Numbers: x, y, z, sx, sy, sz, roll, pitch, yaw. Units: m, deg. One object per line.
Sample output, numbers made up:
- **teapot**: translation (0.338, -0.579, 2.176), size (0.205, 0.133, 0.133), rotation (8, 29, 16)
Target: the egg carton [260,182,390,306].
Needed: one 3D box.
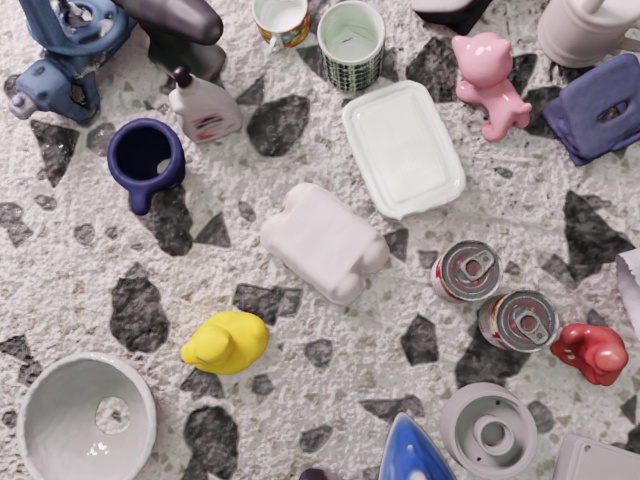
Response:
- **egg carton**: translation (0.006, 0.003, 0.706), size (0.150, 0.069, 0.107), rotation (37, 86, 8)

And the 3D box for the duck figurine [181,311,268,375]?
- **duck figurine**: translation (-0.116, 0.125, 0.688), size (0.104, 0.086, 0.077), rotation (-18, 81, 1)

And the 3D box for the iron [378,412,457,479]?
- **iron**: translation (0.118, 0.326, 0.616), size (0.118, 0.141, 0.258), rotation (-12, 81, 2)

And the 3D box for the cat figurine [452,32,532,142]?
- **cat figurine**: translation (0.213, -0.196, 0.697), size (0.067, 0.118, 0.128), rotation (-34, 81, -1)

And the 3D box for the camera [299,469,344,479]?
- **camera**: translation (-0.044, 0.328, 0.647), size (0.136, 0.101, 0.143), rotation (26, 84, 7)

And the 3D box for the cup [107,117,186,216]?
- **cup**: translation (-0.207, -0.083, 0.719), size (0.091, 0.095, 0.118), rotation (3, 82, 4)

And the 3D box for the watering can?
- **watering can**: translation (0.324, -0.291, 0.665), size (0.172, 0.194, 0.101), rotation (24, 84, 7)

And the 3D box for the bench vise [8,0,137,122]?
- **bench vise**: translation (-0.308, -0.244, 0.686), size (0.121, 0.220, 0.207), rotation (12, 83, 6)

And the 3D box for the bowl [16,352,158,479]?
- **bowl**: translation (-0.266, 0.219, 0.690), size (0.167, 0.075, 0.167), rotation (0, 82, 4)

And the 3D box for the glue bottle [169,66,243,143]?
- **glue bottle**: translation (-0.145, -0.166, 0.688), size (0.078, 0.173, 0.037), rotation (-24, 81, 0)

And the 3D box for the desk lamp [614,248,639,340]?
- **desk lamp**: translation (0.398, 0.053, 0.601), size (0.203, 0.213, 0.118), rotation (-16, 81, 2)

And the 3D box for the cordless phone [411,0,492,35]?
- **cordless phone**: translation (0.183, -0.350, 0.687), size (0.094, 0.185, 0.148), rotation (31, 85, 8)

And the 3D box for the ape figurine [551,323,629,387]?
- **ape figurine**: translation (0.319, 0.131, 0.657), size (0.076, 0.092, 0.078), rotation (-16, 81, 1)

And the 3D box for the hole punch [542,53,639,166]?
- **hole punch**: translation (0.347, -0.157, 0.697), size (0.108, 0.091, 0.101), rotation (-29, 81, -1)

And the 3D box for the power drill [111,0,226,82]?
- **power drill**: translation (-0.185, -0.265, 0.687), size (0.229, 0.208, 0.076), rotation (36, 86, 8)
